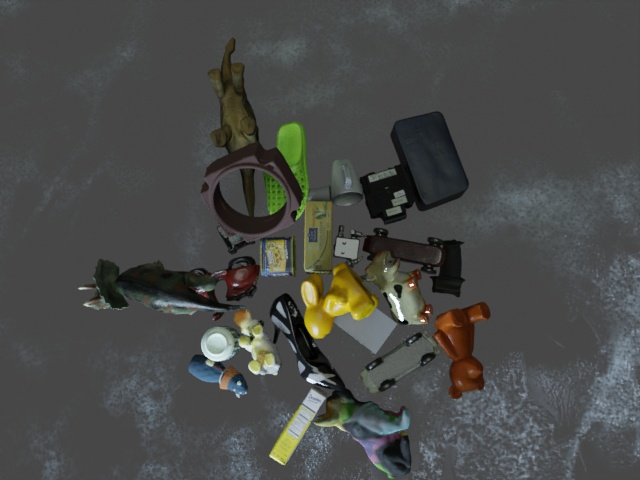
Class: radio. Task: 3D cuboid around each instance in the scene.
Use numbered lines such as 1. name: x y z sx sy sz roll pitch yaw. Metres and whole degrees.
1. radio: 0.276 -0.200 1.353 0.131 0.073 0.229 -18 81 -2

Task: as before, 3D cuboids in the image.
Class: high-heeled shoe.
1. high-heeled shoe: -0.023 0.234 1.255 0.249 0.086 0.145 30 116 24

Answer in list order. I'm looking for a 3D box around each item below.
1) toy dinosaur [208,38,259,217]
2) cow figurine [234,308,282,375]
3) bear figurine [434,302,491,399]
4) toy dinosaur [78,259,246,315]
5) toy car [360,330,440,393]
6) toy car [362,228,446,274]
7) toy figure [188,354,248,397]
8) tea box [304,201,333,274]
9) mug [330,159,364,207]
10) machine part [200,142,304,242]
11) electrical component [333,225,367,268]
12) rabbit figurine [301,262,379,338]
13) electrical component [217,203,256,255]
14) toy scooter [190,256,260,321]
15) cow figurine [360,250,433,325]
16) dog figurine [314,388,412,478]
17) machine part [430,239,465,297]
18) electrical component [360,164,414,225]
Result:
1. toy dinosaur: -0.195 -0.258 1.319 0.105 0.198 0.471 -4 87 3
2. cow figurine: -0.146 0.242 1.288 0.068 0.098 0.167 -31 63 6
3. bear figurine: 0.337 0.256 1.239 0.120 0.132 0.196 -5 71 -25
4. toy dinosaur: -0.381 0.114 1.237 0.405 0.192 0.131 2 91 32
5. toy car: 0.190 0.289 1.276 0.202 0.056 0.073 -31 74 -4
6. toy car: 0.206 0.026 1.316 0.202 0.053 0.089 10 84 20
7. toy figure: -0.238 0.321 1.285 0.155 0.064 0.058 22 66 7
8. tea box: -0.003 -0.004 1.316 0.068 0.098 0.169 0 79 1
9. mug: 0.059 -0.152 1.340 0.081 0.109 0.107 -10 66 0
10. machine part: -0.156 -0.106 1.240 0.201 0.087 0.201 -21 118 15
11. electrical component: 0.073 0.017 1.335 0.078 0.045 0.102 15 81 4
12. rabbit figurine: 0.026 0.145 1.218 0.162 0.122 0.173 44 104 2
13. electrical component: -0.221 -0.031 1.356 0.075 0.047 0.119 -30 80 -3
14. toy scooter: -0.228 0.120 1.316 0.184 0.075 0.135 -15 79 3
15. cow figurine: 0.179 0.113 1.274 0.127 0.085 0.194 -16 106 25
16. dog figurine: 0.096 0.438 1.230 0.219 0.108 0.191 0 82 7
17. machine part: 0.316 0.066 1.317 0.084 0.039 0.139 10 80 1
18. electrical component: 0.170 -0.109 1.348 0.115 0.058 0.134 -15 80 2
